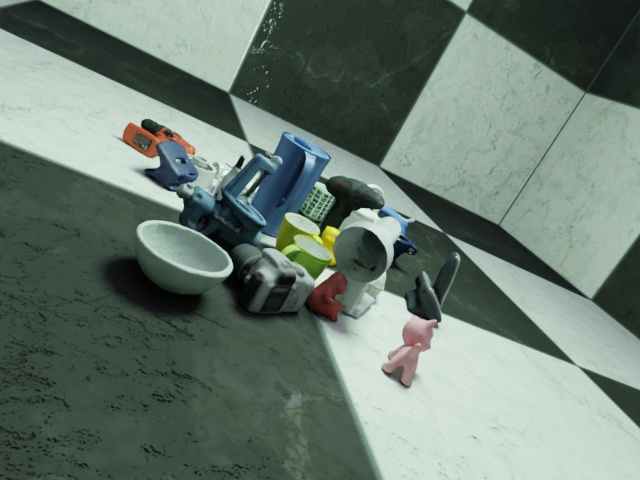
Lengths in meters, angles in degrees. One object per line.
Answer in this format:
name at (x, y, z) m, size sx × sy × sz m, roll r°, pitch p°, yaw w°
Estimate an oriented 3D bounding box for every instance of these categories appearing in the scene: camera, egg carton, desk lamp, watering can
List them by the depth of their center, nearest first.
camera at (-0.097, 0.060, 1.069) m, size 0.136 × 0.101 × 0.144 m, roll 41°, pitch 20°, yaw 34°
desk lamp at (0.090, 0.050, 1.213) m, size 0.117 × 0.213 × 0.204 m, roll 33°, pitch 17°, yaw 13°
egg carton at (0.108, 0.081, 1.402) m, size 0.107 × 0.069 × 0.150 m, roll 28°, pitch 16°, yaw -4°
watering can at (0.124, -0.067, 1.649) m, size 0.172 × 0.194 × 0.101 m, roll 39°, pitch 19°, yaw 31°

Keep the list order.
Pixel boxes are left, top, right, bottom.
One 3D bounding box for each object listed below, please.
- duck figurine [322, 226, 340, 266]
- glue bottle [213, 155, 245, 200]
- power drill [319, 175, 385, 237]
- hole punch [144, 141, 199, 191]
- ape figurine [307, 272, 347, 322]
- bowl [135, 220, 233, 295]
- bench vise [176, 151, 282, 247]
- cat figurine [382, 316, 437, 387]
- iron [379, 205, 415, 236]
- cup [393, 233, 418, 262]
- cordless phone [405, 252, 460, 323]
duck figurine at (0.013, 0.005, 1.441) m, size 0.104 × 0.086 × 0.078 m, roll 32°, pitch 17°, yaw 8°
glue bottle at (-0.206, -0.110, 1.264) m, size 0.037 × 0.173 × 0.078 m, roll 20°, pitch 19°, yaw -28°
power drill at (0.065, -0.069, 1.531) m, size 0.076 × 0.208 × 0.228 m, roll 16°, pitch 21°, yaw -37°
hole punch at (-0.345, -0.178, 1.376) m, size 0.101 × 0.091 × 0.109 m, roll 33°, pitch 17°, yaw 11°
ape figurine at (0.023, 0.106, 1.149) m, size 0.076 × 0.092 × 0.078 m, roll 29°, pitch 16°, yaw -2°
bowl at (-0.234, 0.041, 0.945) m, size 0.167 × 0.074 × 0.167 m, roll 27°, pitch 17°, yaw -8°
bench vise at (-0.174, -0.087, 1.165) m, size 0.121 × 0.219 × 0.208 m, roll 40°, pitch 20°, yaw 33°
cat figurine at (0.180, 0.198, 1.092) m, size 0.067 × 0.117 × 0.128 m, roll 31°, pitch 16°, yaw 7°
iron at (0.160, -0.060, 1.782) m, size 0.258 × 0.141 × 0.119 m, roll 29°, pitch 16°, yaw -1°
cup at (0.223, 0.031, 1.698) m, size 0.117 × 0.095 × 0.092 m, roll 31°, pitch 16°, yaw 6°
cordless phone at (0.300, 0.105, 1.450) m, size 0.094 × 0.185 × 0.147 m, roll 26°, pitch 17°, yaw -9°
